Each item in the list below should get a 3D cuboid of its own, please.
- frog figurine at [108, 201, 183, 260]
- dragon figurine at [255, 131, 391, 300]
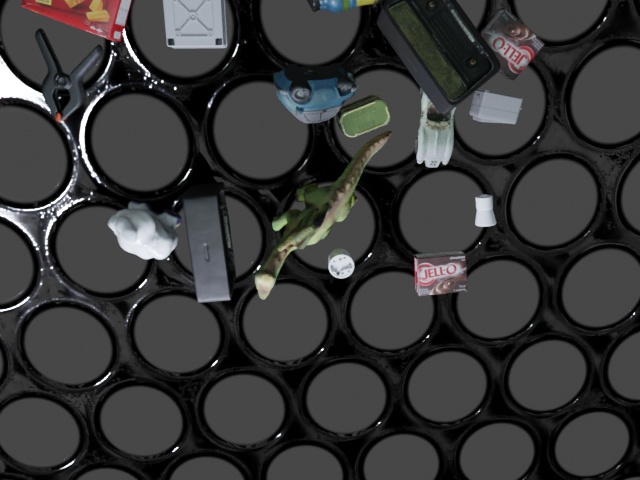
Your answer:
[{"bbox_3d":[-0.359,-0.009,1.033,0.136,0.162,0.121,38,104,-14],"label":"frog figurine"},{"bbox_3d":[0.003,-0.050,1.003,0.122,0.246,0.407,38,104,-9],"label":"dragon figurine"}]
